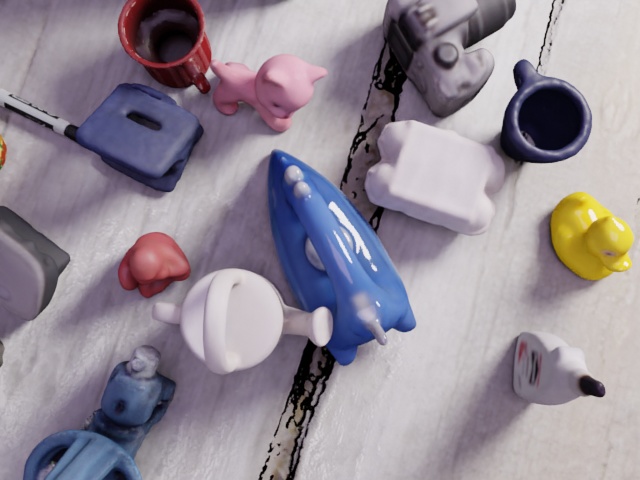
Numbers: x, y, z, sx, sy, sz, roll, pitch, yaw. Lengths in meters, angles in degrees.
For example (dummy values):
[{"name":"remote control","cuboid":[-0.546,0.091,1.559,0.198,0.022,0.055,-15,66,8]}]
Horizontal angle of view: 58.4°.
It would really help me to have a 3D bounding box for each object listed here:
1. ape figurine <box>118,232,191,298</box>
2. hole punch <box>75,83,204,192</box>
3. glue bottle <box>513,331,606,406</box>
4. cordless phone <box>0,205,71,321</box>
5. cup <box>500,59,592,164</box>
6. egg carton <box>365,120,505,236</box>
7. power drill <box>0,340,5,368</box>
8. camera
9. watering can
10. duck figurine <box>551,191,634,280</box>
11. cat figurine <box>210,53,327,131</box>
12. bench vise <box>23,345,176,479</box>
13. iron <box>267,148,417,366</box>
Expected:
[{"name":"ape figurine","cuboid":[-0.183,0.027,0.620,0.078,0.092,0.076,8,85,0]},{"name":"hole punch","cuboid":[-0.197,-0.120,0.634,0.108,0.091,0.101,25,85,1]},{"name":"glue bottle","cuboid":[0.241,0.135,0.578,0.037,0.173,0.078,4,85,0]},{"name":"cordless phone","cuboid":[-0.352,0.015,0.572,0.147,0.185,0.094,32,85,2]},{"name":"cup","cuboid":[0.234,-0.135,0.641,0.091,0.095,0.118,-23,86,-3]},{"name":"egg carton","cuboid":[0.130,-0.071,0.646,0.150,0.069,0.107,18,85,1]},{"name":"power drill","cuboid":[-0.421,0.118,0.550,0.229,0.208,0.076,3,85,-1]},{"name":"camera","cuboid":[0.160,-0.237,0.646,0.137,0.101,0.143,-30,86,-3]},{"name":"watering can","cuboid":[-0.078,0.076,0.567,0.173,0.194,0.101,-17,85,-2]},{"name":"duck figurine","cuboid":[0.309,-0.007,0.636,0.077,0.086,0.104,-22,85,-3]},{"name":"cat figurine","cuboid":[-0.059,-0.171,0.628,0.128,0.117,0.067,16,85,1]},{"name":"bench vise","cuboid":[-0.225,0.202,0.540,0.121,0.219,0.207,6,85,0]},{"name":"iron","cuboid":[0.006,0.002,0.601,0.118,0.141,0.258,-29,86,-3]}]
